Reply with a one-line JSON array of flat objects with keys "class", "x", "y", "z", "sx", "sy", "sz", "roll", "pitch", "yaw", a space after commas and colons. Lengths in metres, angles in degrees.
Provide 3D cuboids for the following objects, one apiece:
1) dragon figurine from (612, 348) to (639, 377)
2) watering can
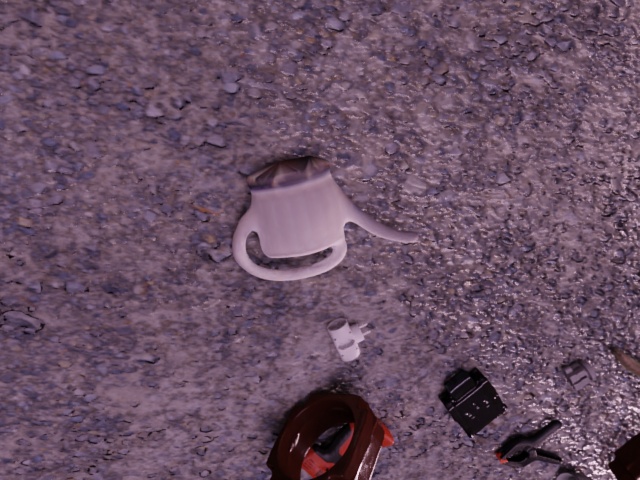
[{"class": "dragon figurine", "x": 0.873, "y": 0.384, "z": 1.172, "sx": 0.408, "sy": 0.246, "sz": 0.121, "roll": 23, "pitch": 104, "yaw": -18}, {"class": "watering can", "x": 0.003, "y": -0.048, "z": 0.949, "sx": 0.348, "sy": 0.105, "sz": 0.221, "roll": -14, "pitch": 106, "yaw": -7}]
